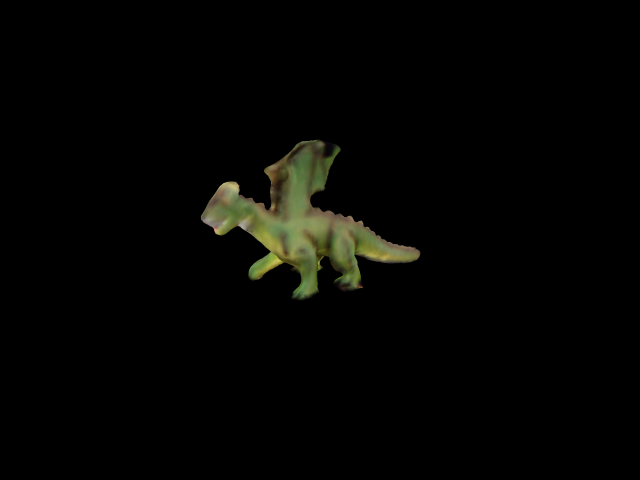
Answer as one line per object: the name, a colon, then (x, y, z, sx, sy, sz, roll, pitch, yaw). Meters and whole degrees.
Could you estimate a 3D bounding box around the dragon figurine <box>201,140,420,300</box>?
dragon figurine: (0.003, -0.043, 0.850, 0.412, 0.239, 0.123, -11, 20, -29)
